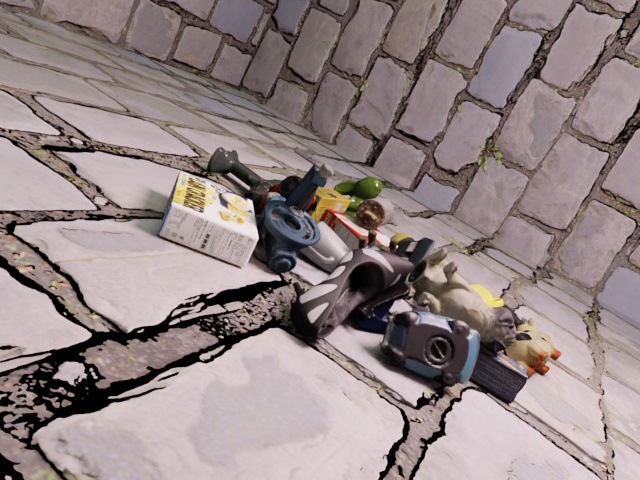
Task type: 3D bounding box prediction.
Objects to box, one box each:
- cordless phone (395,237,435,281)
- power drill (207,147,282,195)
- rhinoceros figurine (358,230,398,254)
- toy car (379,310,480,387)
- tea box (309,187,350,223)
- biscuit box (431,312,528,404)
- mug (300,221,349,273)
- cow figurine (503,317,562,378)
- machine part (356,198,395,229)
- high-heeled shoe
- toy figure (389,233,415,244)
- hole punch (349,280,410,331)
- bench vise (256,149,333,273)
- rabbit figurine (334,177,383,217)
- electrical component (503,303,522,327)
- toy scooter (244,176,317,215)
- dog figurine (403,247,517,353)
[{"bbox_3d":[0.235,0.101,1.246,0.089,0.184,0.146,-4,35,40],"label":"cordless phone"},{"bbox_3d":[-0.186,-0.158,1.376,0.207,0.086,0.232,28,14,17],"label":"power drill"},{"bbox_3d":[0.101,0.050,1.130,0.073,0.112,0.190,24,26,15],"label":"rhinoceros figurine"},{"bbox_3d":[0.175,0.176,0.903,0.162,0.109,0.103,15,-7,-4],"label":"toy car"},{"bbox_3d":[-0.001,-0.083,1.416,0.068,0.098,0.169,35,15,25],"label":"tea box"},{"bbox_3d":[0.277,0.214,0.994,0.203,0.062,0.059,31,14,12],"label":"biscuit box"},{"bbox_3d":[0.015,0.024,1.133,0.107,0.081,0.109,39,14,7],"label":"mug"},{"bbox_3d":[0.473,0.239,1.219,0.195,0.085,0.127,7,32,-50],"label":"cow figurine"},{"bbox_3d":[0.147,-0.071,1.405,0.079,0.079,0.243,31,14,10],"label":"machine part"},{"bbox_3d":[0.066,0.086,0.867,0.249,0.086,0.145,-12,30,-16],"label":"high-heeled shoe"},{"bbox_3d":[0.243,0.055,1.382,0.082,0.089,0.180,4,32,-38],"label":"toy figure"},{"bbox_3d":[0.090,0.115,0.989,0.116,0.092,0.142,-14,37,-22],"label":"hole punch"},{"bbox_3d":[-0.049,-0.060,1.030,0.129,0.240,0.224,28,31,-15],"label":"bench vise"},{"bbox_3d":[0.119,-0.111,1.569,0.121,0.170,0.159,13,22,-44],"label":"rabbit figurine"},{"bbox_3d":[0.441,0.190,1.361,0.115,0.058,0.134,22,17,-26],"label":"electrical component"},{"bbox_3d":[-0.075,-0.077,1.224,0.135,0.184,0.075,42,44,-45],"label":"toy scooter"},{"bbox_3d":[0.262,0.121,1.010,0.190,0.121,0.172,39,13,-15],"label":"dog figurine"}]
